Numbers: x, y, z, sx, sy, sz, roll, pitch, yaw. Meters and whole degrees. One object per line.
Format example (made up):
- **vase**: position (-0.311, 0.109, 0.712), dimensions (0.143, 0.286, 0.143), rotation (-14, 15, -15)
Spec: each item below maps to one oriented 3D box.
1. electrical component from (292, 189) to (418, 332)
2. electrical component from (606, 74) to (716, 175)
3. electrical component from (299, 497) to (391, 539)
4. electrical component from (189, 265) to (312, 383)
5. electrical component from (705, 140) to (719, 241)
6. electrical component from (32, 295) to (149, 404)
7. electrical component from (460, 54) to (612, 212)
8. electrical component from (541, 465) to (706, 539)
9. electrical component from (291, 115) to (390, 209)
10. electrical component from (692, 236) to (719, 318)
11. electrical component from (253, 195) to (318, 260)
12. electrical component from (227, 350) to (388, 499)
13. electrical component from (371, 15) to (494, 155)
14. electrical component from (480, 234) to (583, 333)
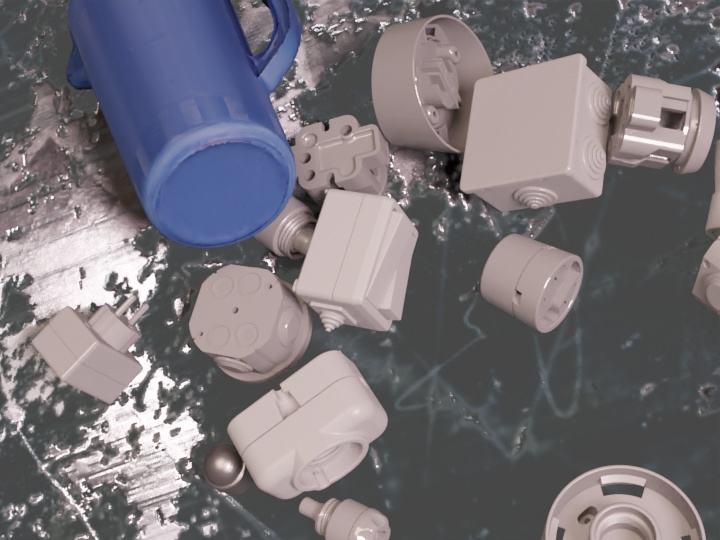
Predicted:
- **electrical component**: position (0.000, 0.000, 0.756), dimensions (0.061, 0.061, 0.096), rotation (10, 72, 25)
- **electrical component**: position (0.199, -0.095, 0.714), dimensions (0.057, 0.078, 0.058), rotation (10, 82, 0)
- **electrical component**: position (-0.013, 0.166, 0.704), dimensions (0.061, 0.035, 0.035), rotation (19, 76, 30)
- **electrical component**: position (-0.079, 0.038, 0.777), dimensions (0.080, 0.051, 0.080), rotation (-8, 65, 18)
- **electrical component**: position (0.246, -0.048, 0.693), dimensions (0.044, 0.044, 0.065), rotation (10, 76, 25)
- **electrical component**: position (-0.190, 0.050, 0.806), dimensions (0.076, 0.065, 0.047), rotation (-47, 60, -2)
- **electrical component**: position (0.123, -0.091, 0.741), dimensions (0.100, 0.048, 0.099), rotation (-7, 65, 41)
- **electrical component**: position (0.154, 0.167, 0.635), dimensions (0.099, 0.064, 0.099), rotation (-5, 57, 8)
- **electrical component**: position (-0.013, -0.074, 0.796), dimensions (0.078, 0.057, 0.058), rotation (-14, 64, 16)
- **electrical component**: position (0.245, 0.004, 0.647), dimensions (0.080, 0.080, 0.051), rotation (-43, 54, -1)
- **electrical component**: position (-0.049, -0.028, 0.799), dimensions (0.062, 0.043, 0.043), rotation (36, 84, 29)
- **electrical component**: position (-0.033, 0.108, 0.726), dimensions (0.095, 0.053, 0.059), rotation (-37, 60, 3)
- **electrical component**: position (0.053, -0.132, 0.775), dimensions (0.064, 0.099, 0.099), rotation (3, 69, 29)
- **electrical component**: position (0.113, 0.007, 0.713), dimensions (0.047, 0.055, 0.055), rotation (27, 80, 32)
